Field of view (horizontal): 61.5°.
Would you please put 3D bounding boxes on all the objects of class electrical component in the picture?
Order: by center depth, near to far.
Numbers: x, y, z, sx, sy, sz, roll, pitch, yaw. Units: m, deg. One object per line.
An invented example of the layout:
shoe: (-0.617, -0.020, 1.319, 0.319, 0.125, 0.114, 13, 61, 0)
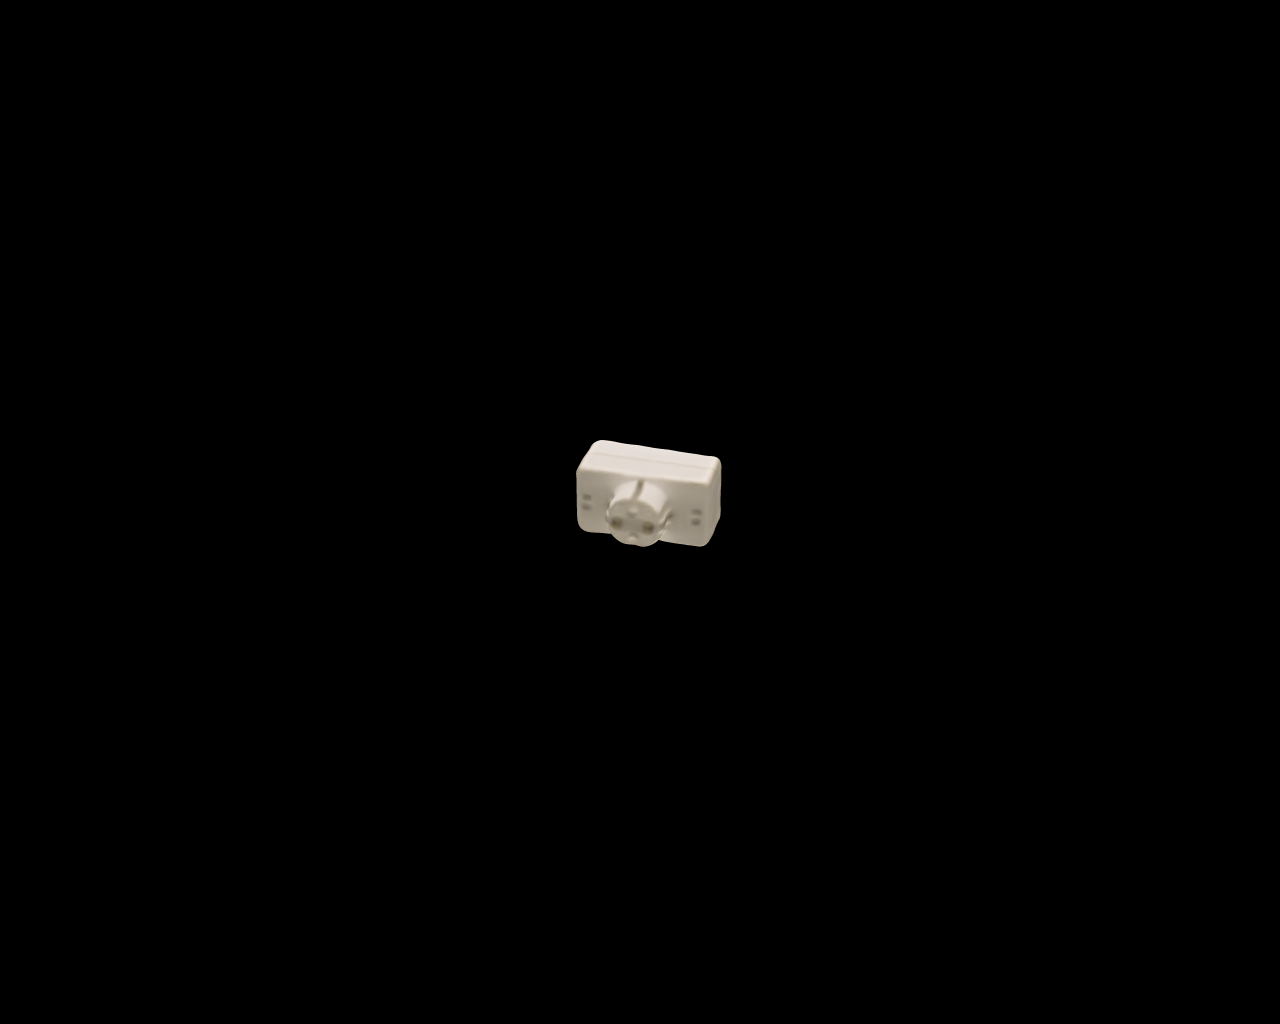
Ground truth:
electrical component: (0.001, -0.003, 0.650, 0.083, 0.047, 0.076, 8, 32, 14)
